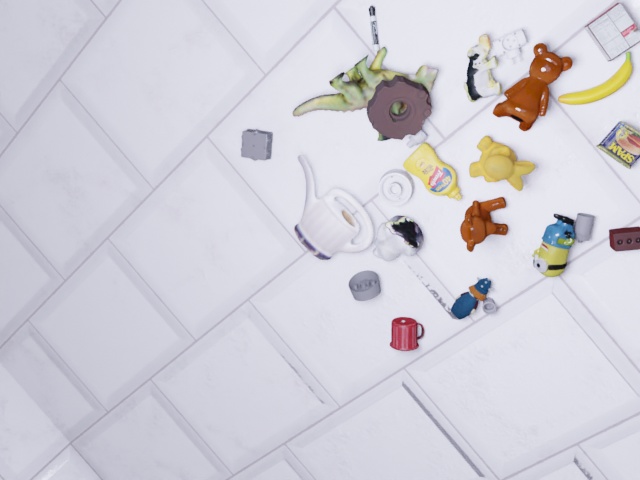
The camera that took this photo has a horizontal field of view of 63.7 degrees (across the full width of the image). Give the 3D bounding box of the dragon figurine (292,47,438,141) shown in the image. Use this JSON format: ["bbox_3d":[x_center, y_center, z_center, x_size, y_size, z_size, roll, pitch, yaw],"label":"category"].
[{"bbox_3d":[0.145,-0.389,1.473,0.406,0.124,0.241,-31,103,22],"label":"dragon figurine"}]

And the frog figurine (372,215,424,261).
[{"bbox_3d":[0.234,0.004,1.565,0.137,0.125,0.156,25,147,-1],"label":"frog figurine"}]

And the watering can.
[{"bbox_3d":[0.005,-0.080,1.587,0.348,0.105,0.221,45,112,0],"label":"watering can"}]
